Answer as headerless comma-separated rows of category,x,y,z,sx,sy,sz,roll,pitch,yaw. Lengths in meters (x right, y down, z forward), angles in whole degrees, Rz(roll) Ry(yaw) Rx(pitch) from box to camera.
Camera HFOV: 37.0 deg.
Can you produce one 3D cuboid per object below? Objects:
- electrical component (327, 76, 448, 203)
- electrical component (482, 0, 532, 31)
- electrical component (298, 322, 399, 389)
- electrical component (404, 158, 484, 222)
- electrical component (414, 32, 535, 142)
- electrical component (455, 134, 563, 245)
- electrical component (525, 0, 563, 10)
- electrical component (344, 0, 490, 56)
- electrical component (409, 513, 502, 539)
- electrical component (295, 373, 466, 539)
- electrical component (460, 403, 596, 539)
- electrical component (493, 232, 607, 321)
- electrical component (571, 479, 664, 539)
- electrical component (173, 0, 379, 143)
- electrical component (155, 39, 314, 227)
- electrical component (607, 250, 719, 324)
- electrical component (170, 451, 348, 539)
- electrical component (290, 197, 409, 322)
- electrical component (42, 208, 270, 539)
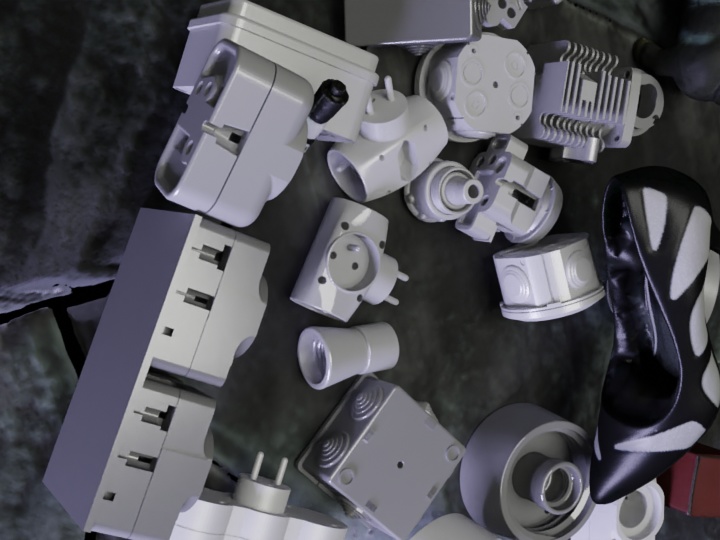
electrical component,0.017,-0.098,0.745,0.077,0.043,0.079,-36,141,-21
electrical component,0.094,-0.201,0.779,0.048,0.055,0.066,38,77,-26
electrical component,-0.006,0.057,0.761,0.065,0.044,0.044,-8,99,-33
electrical component,0.065,-0.057,0.774,0.048,0.062,0.048,-3,96,-28
electrical component,0.084,-0.133,0.783,0.080,0.051,0.080,-3,97,-28
electrical component,0.113,-0.054,0.804,0.057,0.058,0.078,27,84,-25
electrical component,0.142,-0.242,0.789,0.047,0.076,0.083,-42,112,-19
electrical component,0.037,-0.196,0.729,0.048,0.100,0.099,-22,112,-71
electrical component,0.062,0.229,0.792,0.099,0.064,0.099,-40,141,-43
electrical component,0.017,0.135,0.776,0.100,0.048,0.099,44,74,-26
electrical component,0.139,0.162,0.838,0.108,0.060,0.108,-3,97,-28
electrical component,0.142,0.005,0.813,0.080,0.080,0.051,-19,100,-26
electrical component,0.211,0.191,0.882,0.050,0.056,0.089,-4,97,-28
electrical component,-0.054,-0.127,0.694,0.113,0.078,0.057,17,90,-29
electrical component,-0.070,-0.077,0.624,0.059,0.054,0.095,23,100,-29
electrical component,0.246,0.008,0.862,0.064,0.099,0.099,19,86,-22
electrical component,-0.070,0.160,0.729,0.138,0.052,0.073,19,86,-28
electrical component,0.000,0.000,0.755,0.079,0.044,0.077,26,82,-28
electrical component,-0.123,0.061,0.660,0.060,0.105,0.186,21,85,-28
